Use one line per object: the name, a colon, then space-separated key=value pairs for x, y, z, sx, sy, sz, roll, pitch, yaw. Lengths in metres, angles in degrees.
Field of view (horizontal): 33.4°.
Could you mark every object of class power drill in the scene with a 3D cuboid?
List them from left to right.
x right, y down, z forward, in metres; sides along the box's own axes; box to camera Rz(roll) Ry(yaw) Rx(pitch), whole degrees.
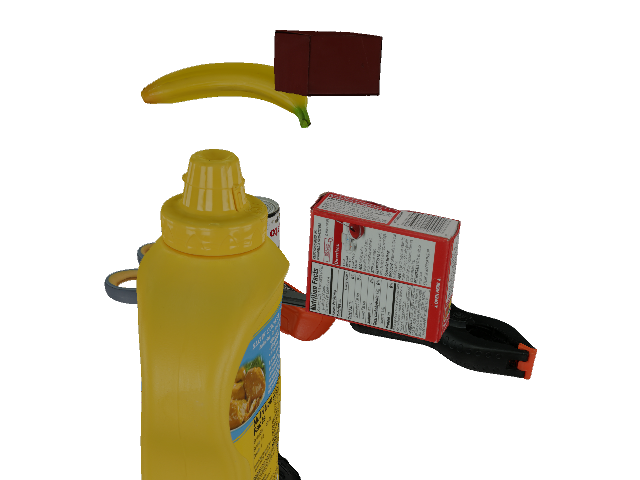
power drill: x=-0.056 y=0.140 z=1.030 sx=0.057 sy=0.188 sz=0.185 roll=14 pitch=14 yaw=-46

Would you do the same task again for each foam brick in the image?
foam brick: x=0.006 y=-0.149 z=0.901 sx=0.078 sy=0.051 sz=0.053 roll=-6 pitch=17 yaw=-34

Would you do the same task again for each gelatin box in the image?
gelatin box: x=0.036 y=0.016 z=0.647 sx=0.089 sy=0.073 sz=0.030 roll=13 pitch=31 yaw=18

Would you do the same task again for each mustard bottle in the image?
mustard bottle: x=-0.043 y=0.056 z=0.436 sx=0.058 sy=0.192 sz=0.096 roll=8 pitch=24 yaw=11

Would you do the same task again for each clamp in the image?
clamp: x=0.125 y=0.080 z=0.998 sx=0.172 sy=0.039 sz=0.120 roll=20 pitch=32 yaw=23

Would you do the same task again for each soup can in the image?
soup can: x=-0.082 y=0.006 z=1.258 sx=0.068 sy=0.102 sz=0.068 roll=1 pitch=24 yaw=-1

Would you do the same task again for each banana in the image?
banana: x=-0.095 y=-0.165 z=1.149 sx=0.198 sy=0.037 sz=0.069 roll=9 pitch=44 yaw=18

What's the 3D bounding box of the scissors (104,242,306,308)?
scissors: x=-0.087 y=0.040 z=0.815 sx=0.096 sy=0.016 sz=0.202 roll=-26 pitch=32 yaw=-37
